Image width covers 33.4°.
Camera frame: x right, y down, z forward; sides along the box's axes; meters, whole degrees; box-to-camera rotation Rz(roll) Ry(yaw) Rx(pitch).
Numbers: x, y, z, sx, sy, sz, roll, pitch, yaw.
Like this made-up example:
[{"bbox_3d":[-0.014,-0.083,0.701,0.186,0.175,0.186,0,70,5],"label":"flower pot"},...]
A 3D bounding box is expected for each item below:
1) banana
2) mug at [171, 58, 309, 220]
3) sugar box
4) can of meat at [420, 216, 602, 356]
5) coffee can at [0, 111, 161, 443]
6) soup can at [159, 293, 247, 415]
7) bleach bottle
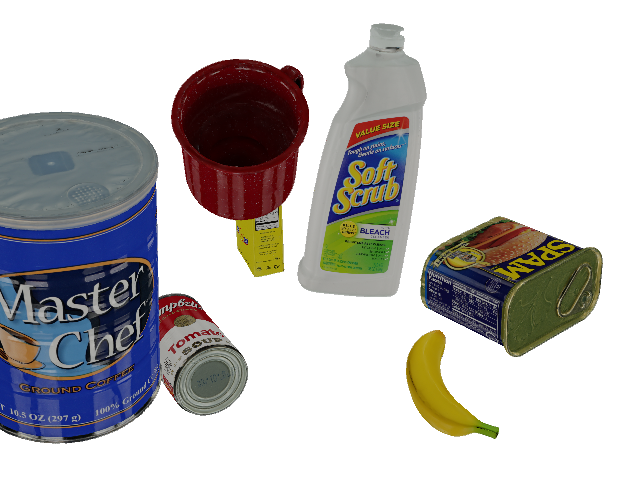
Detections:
[{"bbox_3d":[0.126,0.154,1.144,0.069,0.037,0.198,10,25,-18],"label":"banana"},{"bbox_3d":[-0.050,-0.076,0.759,0.093,0.117,0.081,30,-25,11],"label":"mug"},{"bbox_3d":[-0.079,-0.054,1.313,0.048,0.176,0.093,-12,26,-15],"label":"sugar box"},{"bbox_3d":[0.133,0.028,0.753,0.101,0.057,0.084,-23,33,-34],"label":"can of meat"},{"bbox_3d":[-0.135,0.019,0.553,0.103,0.140,0.103,3,34,-2],"label":"coffee can"},{"bbox_3d":[-0.113,0.098,0.920,0.068,0.068,0.102,0,22,-30],"label":"soup can"},{"bbox_3d":[0.040,-0.074,0.988,0.102,0.251,0.068,5,22,-2],"label":"bleach bottle"}]
